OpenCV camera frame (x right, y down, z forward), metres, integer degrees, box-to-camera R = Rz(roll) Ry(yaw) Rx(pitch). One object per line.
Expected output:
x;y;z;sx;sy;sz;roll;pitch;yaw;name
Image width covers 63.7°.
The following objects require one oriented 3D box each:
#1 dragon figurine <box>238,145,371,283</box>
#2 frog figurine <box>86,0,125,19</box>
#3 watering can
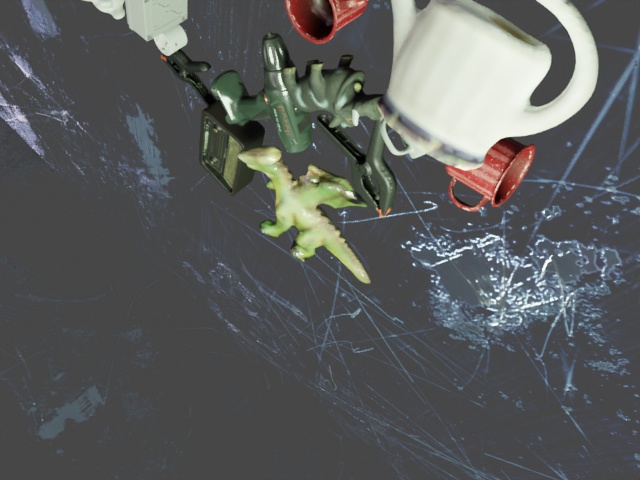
0.003;-0.053;1.043;0.408;0.124;0.240;35;153;-13;dragon figurine
-0.491;-0.549;1.106;0.156;0.123;0.140;69;179;-49;frog figurine
0.140;-0.228;0.609;0.351;0.105;0.220;43;124;22;watering can
